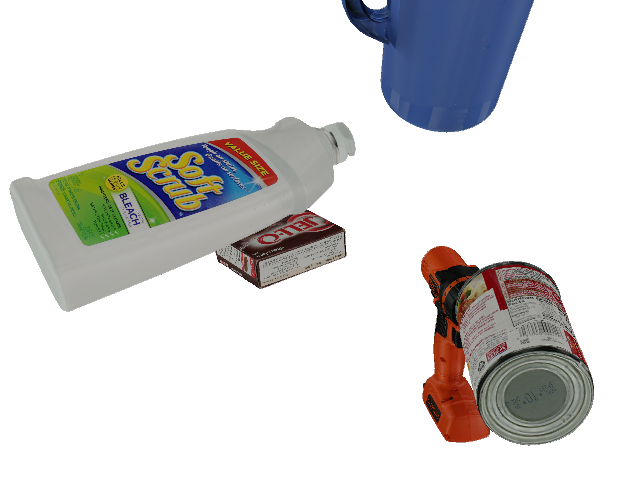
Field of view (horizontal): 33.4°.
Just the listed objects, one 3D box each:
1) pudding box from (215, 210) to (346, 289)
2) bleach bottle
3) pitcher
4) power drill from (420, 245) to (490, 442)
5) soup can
[{"bbox_3d":[-0.042,0.005,1.125,0.113,0.039,0.090,-22,29,-28],"label":"pudding box"},{"bbox_3d":[-0.093,-0.039,0.796,0.250,0.103,0.068,-23,-29,-19],"label":"bleach bottle"},{"bbox_3d":[0.104,-0.204,0.873,0.149,0.144,0.243,29,-34,16],"label":"pitcher"},{"bbox_3d":[0.152,0.119,1.145,0.057,0.188,0.184,-4,23,-8],"label":"power drill"},{"bbox_3d":[0.121,0.065,0.641,0.068,0.068,0.102,0,27,0],"label":"soup can"}]
